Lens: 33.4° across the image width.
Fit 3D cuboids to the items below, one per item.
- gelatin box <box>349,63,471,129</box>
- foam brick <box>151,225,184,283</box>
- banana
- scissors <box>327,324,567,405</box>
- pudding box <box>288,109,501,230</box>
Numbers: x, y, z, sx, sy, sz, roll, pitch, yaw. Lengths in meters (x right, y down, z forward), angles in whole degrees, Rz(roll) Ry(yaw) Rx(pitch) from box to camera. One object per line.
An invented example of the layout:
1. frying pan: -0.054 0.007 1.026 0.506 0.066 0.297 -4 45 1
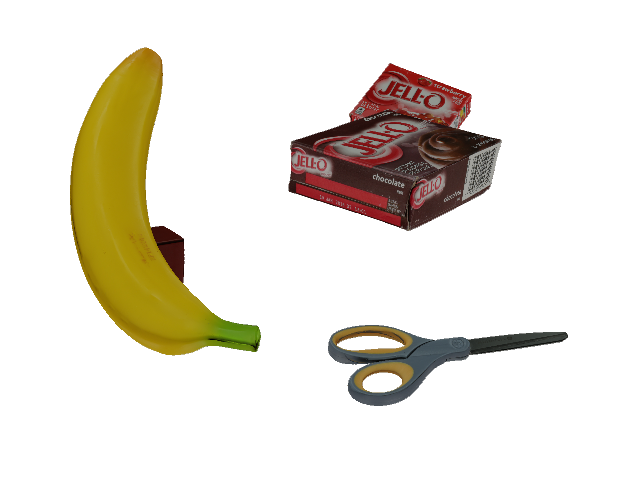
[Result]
1. gelatin box: 0.083 -0.118 0.983 0.089 0.073 0.030 26 -28 22
2. foam brick: -0.184 0.021 1.085 0.078 0.051 0.053 -10 21 -28
3. banana: -0.090 -0.016 0.531 0.069 0.198 0.037 -13 -32 -16
4. scissors: 0.105 0.102 0.876 0.202 0.016 0.096 3 37 4
5. pudding box: 0.048 -0.047 0.671 0.090 0.039 0.113 20 25 30
